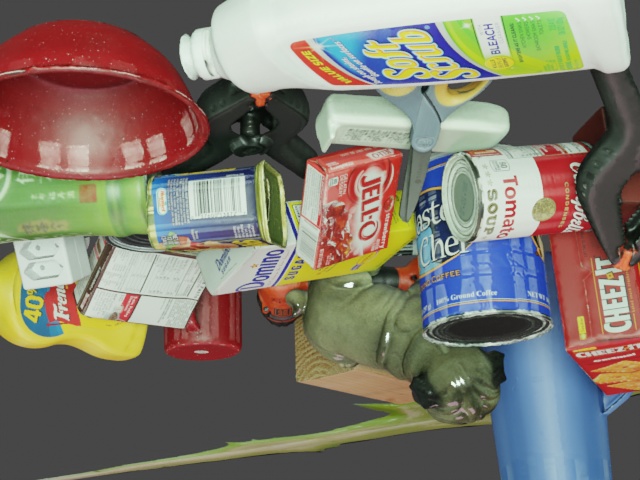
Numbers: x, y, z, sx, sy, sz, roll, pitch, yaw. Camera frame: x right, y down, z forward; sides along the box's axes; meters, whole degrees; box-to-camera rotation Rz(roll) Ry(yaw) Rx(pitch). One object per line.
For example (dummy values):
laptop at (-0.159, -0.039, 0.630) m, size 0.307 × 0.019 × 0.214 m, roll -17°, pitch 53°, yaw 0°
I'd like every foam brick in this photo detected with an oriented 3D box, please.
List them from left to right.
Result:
foam brick at (0.228, -0.053, 0.798) m, size 0.051 × 0.078 × 0.053 m, roll 0°, pitch 161°, yaw -14°

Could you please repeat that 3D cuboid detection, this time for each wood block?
wood block at (0.069, 0.137, 1.292) m, size 0.090 × 0.091 × 0.205 m, roll -17°, pitch 155°, yaw 36°

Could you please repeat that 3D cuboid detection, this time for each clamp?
clamp at (-0.042, -0.077, 0.760) m, size 0.120 × 0.039 × 0.172 m, roll -7°, pitch 166°, yaw -20°
clamp at (0.214, -0.069, 0.699) m, size 0.164 × 0.036 × 0.210 m, roll 7°, pitch 128°, yaw -12°

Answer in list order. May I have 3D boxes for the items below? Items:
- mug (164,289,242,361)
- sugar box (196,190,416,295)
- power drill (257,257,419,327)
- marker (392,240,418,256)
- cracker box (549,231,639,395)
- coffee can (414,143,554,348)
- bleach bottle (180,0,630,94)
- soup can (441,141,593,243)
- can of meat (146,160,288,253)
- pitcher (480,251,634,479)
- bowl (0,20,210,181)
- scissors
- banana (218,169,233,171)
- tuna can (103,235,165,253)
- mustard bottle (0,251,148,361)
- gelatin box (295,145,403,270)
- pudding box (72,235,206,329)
mug at (-0.124, 0.075, 1.110) m, size 0.093 × 0.081 × 0.117 m, roll -4°, pitch 160°, yaw 3°
sugar box at (-0.006, 0.001, 0.898) m, size 0.175 × 0.048 × 0.093 m, roll -11°, pitch 159°, yaw -34°
power drill at (0.028, 0.057, 1.111) m, size 0.187 × 0.057 × 0.184 m, roll -3°, pitch 166°, yaw -3°
marker at (0.070, 0.007, 1.033) m, size 0.121 × 0.020 × 0.020 m, roll -2°, pitch 160°, yaw -3°
cracker box at (0.249, 0.033, 0.914) m, size 0.072 × 0.164 × 0.213 m, roll -12°, pitch 159°, yaw 19°
coffee can at (0.128, 0.006, 0.857) m, size 0.103 × 0.140 × 0.103 m, roll -2°, pitch 160°, yaw -1°
bleach bottle at (0.042, -0.122, 0.610) m, size 0.251 × 0.068 × 0.102 m, roll -7°, pitch 158°, yaw 19°
soup can at (0.148, -0.035, 0.782) m, size 0.102 × 0.068 × 0.069 m, roll -6°, pitch 162°, yaw -16°
can of meat at (-0.072, -0.021, 0.763) m, size 0.084 × 0.057 × 0.102 m, roll -5°, pitch 176°, yaw 6°
pitcher at (0.237, 0.135, 1.078) m, size 0.144 × 0.243 × 0.149 m, roll 0°, pitch 166°, yaw -16°
bowl at (-0.151, -0.092, 0.675) m, size 0.162 × 0.055 × 0.162 m, roll -2°, pitch 160°, yaw -1°
scissors at (0.055, -0.079, 0.722) m, size 0.096 × 0.016 × 0.202 m, roll 11°, pitch 141°, yaw -17°
banana at (-0.069, -0.022, 0.906) m, size 0.070 × 0.037 × 0.197 m, roll -11°, pitch 161°, yaw 9°
tuna can at (-0.144, -0.017, 0.918) m, size 0.086 × 0.034 × 0.086 m, roll -2°, pitch 161°, yaw -1°
mustard bottle at (-0.258, 0.057, 1.020) m, size 0.191 × 0.096 × 0.058 m, roll 14°, pitch 160°, yaw -37°
gelatin box at (0.022, -0.027, 0.816) m, size 0.073 × 0.030 × 0.089 m, roll -16°, pitch 130°, yaw -32°
pudding box at (-0.162, 0.035, 1.000) m, size 0.113 × 0.039 × 0.090 m, roll 10°, pitch 123°, yaw -35°
